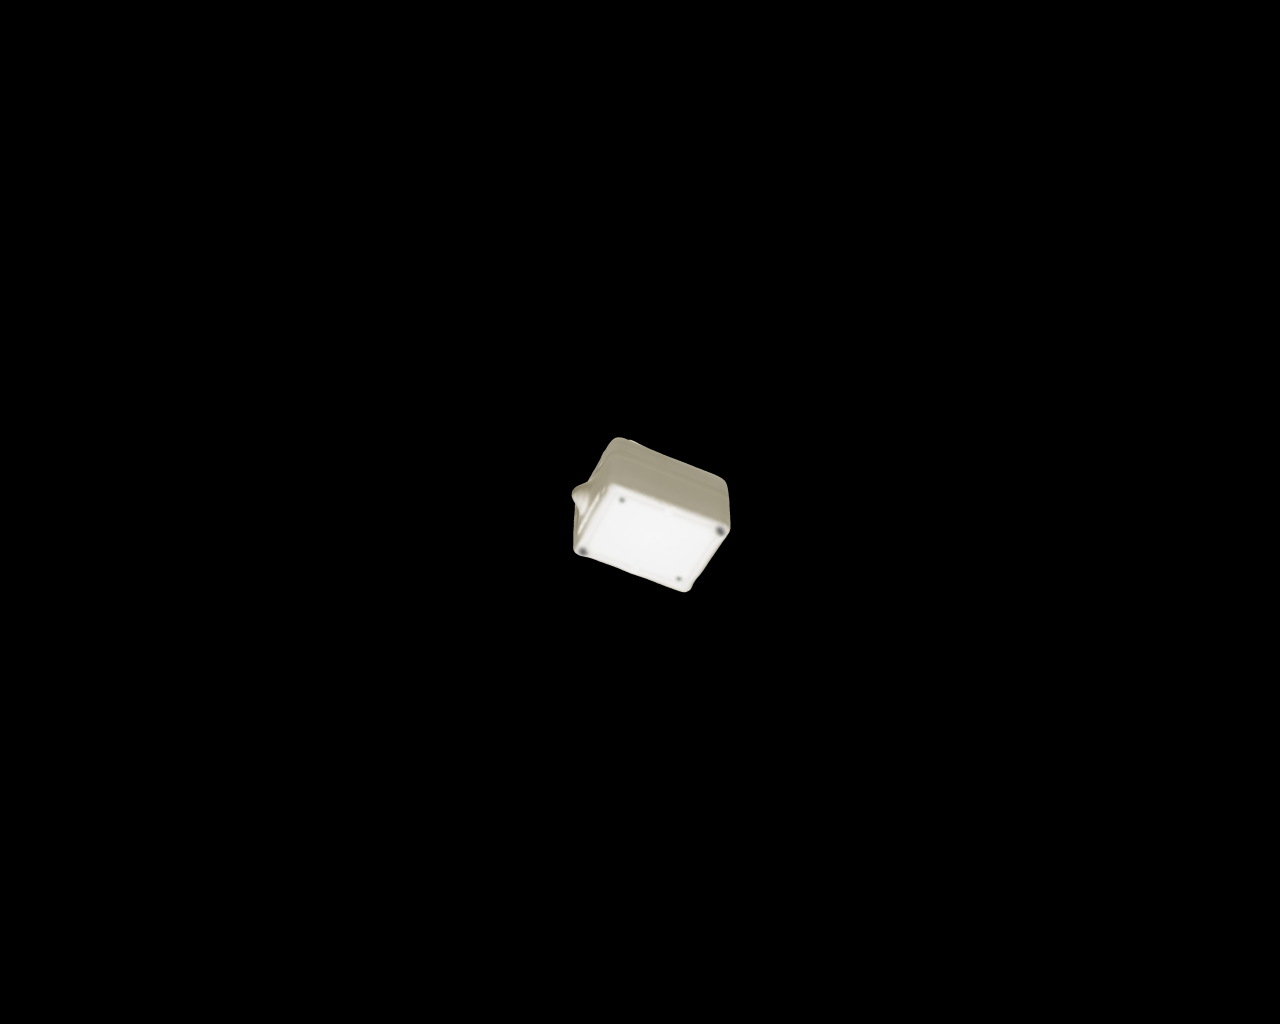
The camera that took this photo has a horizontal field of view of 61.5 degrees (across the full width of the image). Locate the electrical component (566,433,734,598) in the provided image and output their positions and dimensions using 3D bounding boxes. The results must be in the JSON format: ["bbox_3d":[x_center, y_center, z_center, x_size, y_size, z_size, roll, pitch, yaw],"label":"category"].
[{"bbox_3d":[0.001,-0.003,0.650,0.096,0.061,0.061,21,35,-15],"label":"electrical component"}]
